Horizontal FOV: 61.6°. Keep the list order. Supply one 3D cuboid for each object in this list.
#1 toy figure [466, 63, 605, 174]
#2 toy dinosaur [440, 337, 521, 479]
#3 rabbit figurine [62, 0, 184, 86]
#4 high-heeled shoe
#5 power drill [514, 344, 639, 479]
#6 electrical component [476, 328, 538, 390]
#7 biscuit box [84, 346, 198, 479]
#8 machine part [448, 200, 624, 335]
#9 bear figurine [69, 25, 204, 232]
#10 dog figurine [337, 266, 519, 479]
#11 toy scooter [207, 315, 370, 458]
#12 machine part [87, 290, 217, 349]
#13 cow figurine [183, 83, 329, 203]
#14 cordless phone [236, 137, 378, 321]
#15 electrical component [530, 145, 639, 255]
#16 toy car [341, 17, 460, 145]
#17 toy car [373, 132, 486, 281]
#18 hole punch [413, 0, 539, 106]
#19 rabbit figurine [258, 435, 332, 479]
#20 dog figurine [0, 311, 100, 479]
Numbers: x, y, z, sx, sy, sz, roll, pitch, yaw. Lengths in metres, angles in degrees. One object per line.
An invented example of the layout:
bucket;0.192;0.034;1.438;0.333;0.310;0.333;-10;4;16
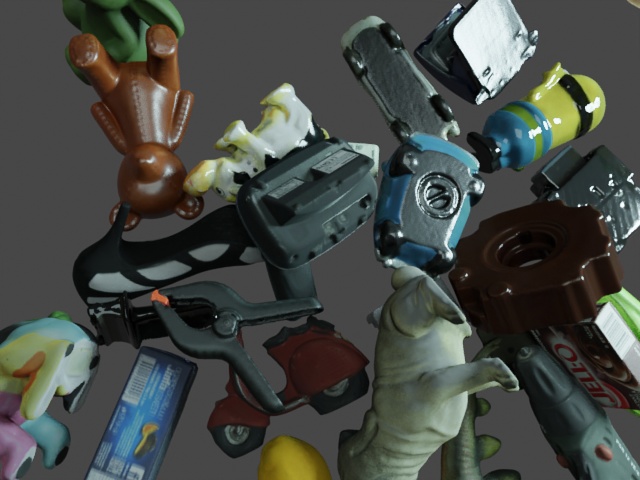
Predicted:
toy figure;0.269;-0.141;0.671;0.180;0.082;0.089;-34;77;-14
toy dinosaur;0.154;0.336;0.529;0.199;0.105;0.471;1;77;-13
rabbit figurine;-0.233;-0.263;0.615;0.159;0.170;0.121;2;76;-3
high-heeled shoe;-0.142;0.033;0.609;0.249;0.145;0.086;11;31;-25
power drill;0.253;0.239;0.507;0.086;0.207;0.232;-32;110;26
electrical component;0.229;0.110;0.622;0.078;0.045;0.102;-38;77;16
biscuit box;-0.190;0.213;0.549;0.059;0.062;0.202;20;74;1
machine part;0.225;0.023;0.576;0.179;0.179;0.056;-34;115;-12
bear figurine;-0.201;-0.118;0.604;0.120;0.132;0.196;-8;70;-6
dog figurine;0.070;0.140;0.523;0.190;0.121;0.172;-38;53;5
toy scooter;-0.045;0.135;0.577;0.184;0.075;0.135;-23;76;-6
machine part;-0.174;0.084;0.583;0.139;0.084;0.039;-5;47;-17
cow figurine;-0.071;-0.091;0.609;0.167;0.068;0.098;-46;106;-11
cordless phone;-0.001;-0.002;0.580;0.146;0.184;0.089;-35;45;-28
electrical component;0.328;-0.048;0.663;0.115;0.058;0.134;-42;82;-15
toy car;0.098;-0.192;0.678;0.073;0.056;0.202;-33;80;10
toy car;0.111;-0.032;0.616;0.109;0.103;0.161;19;79;-9
hole punch;0.200;-0.249;0.700;0.115;0.092;0.142;48;72;-22
rabbit figurine;-0.028;0.279;0.511;0.162;0.122;0.173;14;78;-9
dog figurine;-0.355;0.143;0.530;0.219;0.108;0.191;17;83;3
